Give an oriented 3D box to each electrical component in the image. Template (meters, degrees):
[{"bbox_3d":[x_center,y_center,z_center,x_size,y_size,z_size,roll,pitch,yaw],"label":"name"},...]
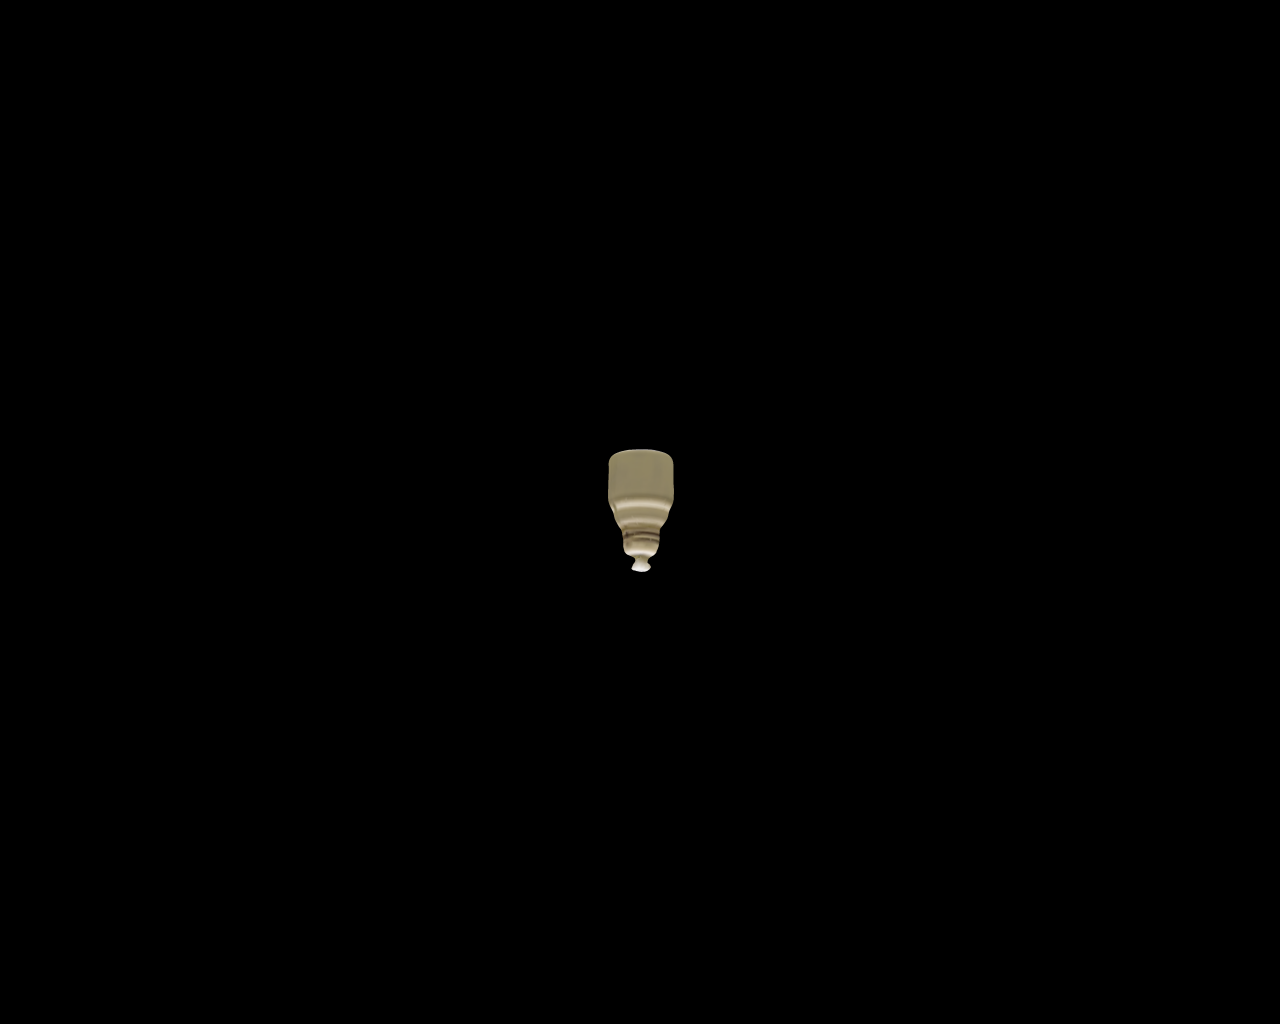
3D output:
[{"bbox_3d":[0.001,-0.003,0.650,0.040,0.078,0.040,0,-13,0],"label":"electrical component"}]
